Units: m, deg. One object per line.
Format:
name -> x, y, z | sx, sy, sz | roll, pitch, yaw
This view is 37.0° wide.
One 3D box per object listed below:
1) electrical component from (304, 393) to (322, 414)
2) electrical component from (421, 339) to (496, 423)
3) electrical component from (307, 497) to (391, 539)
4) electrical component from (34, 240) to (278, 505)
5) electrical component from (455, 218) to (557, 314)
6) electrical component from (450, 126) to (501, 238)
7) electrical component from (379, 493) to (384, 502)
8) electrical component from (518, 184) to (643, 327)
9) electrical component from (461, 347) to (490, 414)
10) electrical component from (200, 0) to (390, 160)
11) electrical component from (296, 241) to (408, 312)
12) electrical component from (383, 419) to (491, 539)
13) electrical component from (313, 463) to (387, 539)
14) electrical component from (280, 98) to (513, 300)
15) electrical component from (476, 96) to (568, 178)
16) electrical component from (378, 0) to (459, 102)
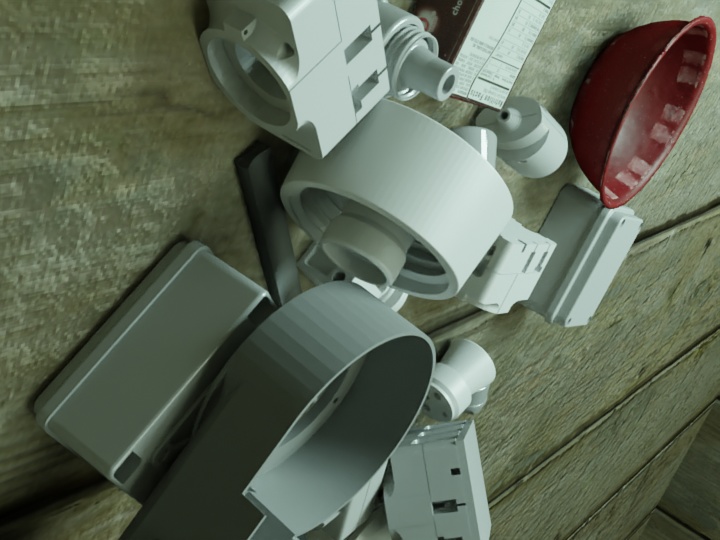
electrical component -> -0.003, 0.086, 0.686 | 0.048, 0.062, 0.048 | -42, 151, -30
electrical component -> 0.073, 0.087, 0.848 | 0.055, 0.045, 0.045 | -40, 150, -33
electrical component -> -0.011, 0.203, 0.819 | 0.080, 0.051, 0.080 | -42, 150, -31
electrical component -> -0.083, 0.059, 0.516 | 0.108, 0.056, 0.108 | -50, 154, -16
electrical component -> 0.095, -0.006, 0.772 | 0.089, 0.050, 0.055 | -2, 121, -60
electrical component -> 0.063, -0.047, 0.640 | 0.044, 0.044, 0.065 | 39, 43, -65
electrical component -> 0.023, 0.214, 0.903 | 0.066, 0.048, 0.055 | -63, 162, 11
electrical component -> 0.187, -0.011, 0.926 | 0.078, 0.057, 0.113 | 1, 118, -62
electrical component -> 0.092, 0.090, 0.898 | 0.035, 0.035, 0.061 | -33, 143, -42
electrical component -> -0.028, -0.095, 0.447 | 0.055, 0.050, 0.089 | -48, 153, -21
electrical component -> 0.000, 0.000, 0.614 | 0.066, 0.048, 0.055 | -53, 147, -10
electrical component -> 0.060, 0.168, 0.818 | 0.150, 0.062, 0.089 | 16, 65, -81
electrical component -> -0.026, 0.153, 0.740 | 0.077, 0.047, 0.065 | -29, 143, -46
electrical component -> 0.012, -0.027, 0.521 | 0.060, 0.108, 0.108 | -59, 156, -17
electrical component -> 0.105, -0.090, 0.703 | 0.043, 0.043, 0.081 | -60, 155, 5
electrical component -> 0.017, -0.100, 0.509 | 0.048, 0.062, 0.048 | -42, 151, -30
